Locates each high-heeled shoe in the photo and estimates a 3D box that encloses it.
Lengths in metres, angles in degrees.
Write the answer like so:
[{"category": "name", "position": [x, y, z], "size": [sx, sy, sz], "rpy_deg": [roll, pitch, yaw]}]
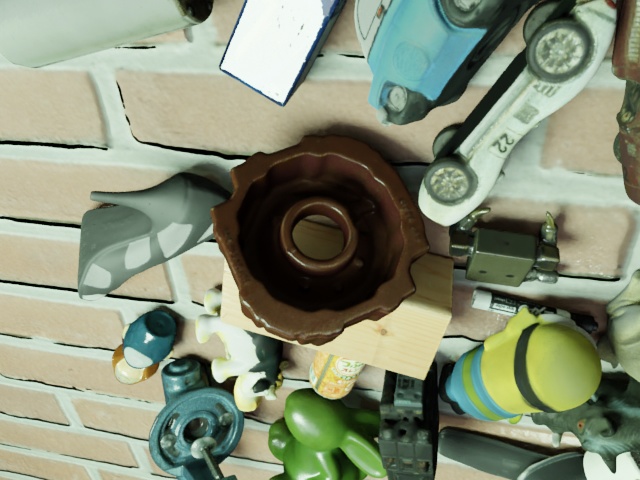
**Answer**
[{"category": "high-heeled shoe", "position": [-0.182, 0.006, 0.585], "size": [0.145, 0.086, 0.248], "rpy_deg": [5, 151, -25]}]

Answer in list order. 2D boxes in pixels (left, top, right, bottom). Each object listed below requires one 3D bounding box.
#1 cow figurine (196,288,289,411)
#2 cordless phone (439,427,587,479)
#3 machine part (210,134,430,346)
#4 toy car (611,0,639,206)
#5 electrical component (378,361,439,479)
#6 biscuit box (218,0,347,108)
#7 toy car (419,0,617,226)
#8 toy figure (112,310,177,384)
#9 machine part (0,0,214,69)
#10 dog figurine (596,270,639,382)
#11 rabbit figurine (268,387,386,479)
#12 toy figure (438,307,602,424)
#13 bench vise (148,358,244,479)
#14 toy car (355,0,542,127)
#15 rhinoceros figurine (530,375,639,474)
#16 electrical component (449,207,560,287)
[{"category": "cow figurine", "position": [-0.075, 0.132, 0.631], "size": [0.098, 0.068, 0.167], "rpy_deg": [-7, 124, 13]}, {"category": "cordless phone", "position": [0.233, 0.308, 0.674], "size": [0.184, 0.089, 0.146], "rpy_deg": [14, 130, 20]}, {"category": "machine part", "position": [-0.001, -0.001, 0.450], "size": [0.179, 0.179, 0.056], "rpy_deg": [21, 160, 0]}, {"category": "toy car", "position": [0.223, -0.110, 0.357], "size": [0.053, 0.089, 0.201], "rpy_deg": [-10, 123, 17]}, {"category": "electrical component", "position": [0.102, 0.201, 0.598], "size": [0.058, 0.115, 0.134], "rpy_deg": [-1, 126, 14]}, {"category": "biscuit box", "position": [-0.002, -0.197, 0.377], "size": [0.063, 0.059, 0.202], "rpy_deg": [30, 127, -6]}, {"category": "toy car", "position": [0.140, -0.095, 0.401], "size": [0.056, 0.073, 0.201], "rpy_deg": [32, 127, -5]}, {"category": "toy figure", "position": [-0.232, 0.145, 0.689], "size": [0.064, 0.058, 0.154], "rpy_deg": [51, 129, 13]}, {"category": "machine part", "position": [-0.175, -0.189, 0.420], "size": [0.243, 0.079, 0.079], "rpy_deg": [-6, 123, 21]}, {"category": "dog figurine", "position": [0.318, 0.113, 0.428], "size": [0.121, 0.191, 0.172], "rpy_deg": [32, 129, -8]}, {"category": "rabbit figurine", "position": [0.006, 0.253, 0.657], "size": [0.159, 0.121, 0.170], "rpy_deg": [3, 128, 6]}, {"category": "toy figure", "position": [0.193, 0.137, 0.533], "size": [0.082, 0.089, 0.180], "rpy_deg": [22, 142, -22]}, {"category": "bench vise", "position": [-0.149, 0.275, 0.669], "size": [0.129, 0.241, 0.223], "rpy_deg": [0, 102, -31]}, {"category": "toy car", "position": [0.078, -0.161, 0.365], "size": [0.103, 0.109, 0.161], "rpy_deg": [48, 138, 9]}, {"category": "rhinoceros figurine", "position": [0.306, 0.179, 0.521], "size": [0.191, 0.112, 0.073], "rpy_deg": [5, 127, 42]}, {"category": "electrical component", "position": [0.168, 0.007, 0.488], "size": [0.102, 0.045, 0.078], "rpy_deg": [6, 154, 15]}]
